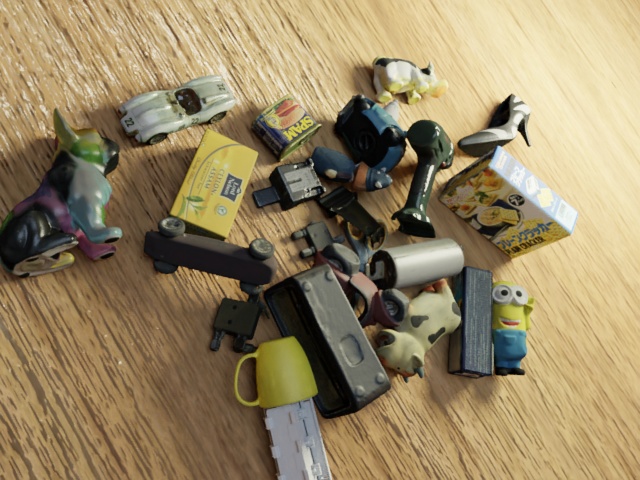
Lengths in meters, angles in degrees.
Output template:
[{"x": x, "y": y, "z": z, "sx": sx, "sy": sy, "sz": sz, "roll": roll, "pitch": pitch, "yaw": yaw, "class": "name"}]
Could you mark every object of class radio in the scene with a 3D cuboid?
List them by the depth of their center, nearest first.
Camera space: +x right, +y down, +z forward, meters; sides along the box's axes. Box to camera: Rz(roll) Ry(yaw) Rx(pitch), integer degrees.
[{"x": 0.008, "y": 0.156, "z": 0.837, "sx": 0.073, "sy": 0.131, "sz": 0.229, "roll": -24, "pitch": 83, "yaw": -32, "class": "radio"}]

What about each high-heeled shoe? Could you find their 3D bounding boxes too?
[{"x": 0.385, "y": -0.267, "z": 1.201, "sx": 0.249, "sy": 0.086, "sz": 0.145, "roll": -7, "pitch": 72, "yaw": -32, "class": "high-heeled shoe"}]

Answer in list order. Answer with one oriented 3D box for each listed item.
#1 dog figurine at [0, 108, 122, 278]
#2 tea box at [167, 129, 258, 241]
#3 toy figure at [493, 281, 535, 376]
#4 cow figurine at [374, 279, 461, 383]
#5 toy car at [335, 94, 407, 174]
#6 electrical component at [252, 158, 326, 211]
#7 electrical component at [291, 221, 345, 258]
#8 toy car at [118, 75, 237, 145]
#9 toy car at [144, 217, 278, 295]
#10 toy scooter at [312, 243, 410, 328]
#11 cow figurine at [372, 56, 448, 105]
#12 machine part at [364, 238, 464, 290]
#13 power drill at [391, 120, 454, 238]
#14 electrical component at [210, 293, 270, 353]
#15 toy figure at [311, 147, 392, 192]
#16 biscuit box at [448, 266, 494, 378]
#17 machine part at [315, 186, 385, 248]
[{"x": -0.372, "y": -0.073, "z": 0.764, "sx": 0.191, "sy": 0.108, "sz": 0.219, "roll": -15, "pitch": 74, "yaw": -26, "class": "dog figurine"}, {"x": -0.176, "y": -0.083, "z": 0.876, "sx": 0.098, "sy": 0.068, "sz": 0.169, "roll": 22, "pitch": 63, "yaw": -16, "class": "tea box"}, {"x": 0.351, "y": 0.167, "z": 1.024, "sx": 0.082, "sy": 0.089, "sz": 0.180, "roll": 9, "pitch": 76, "yaw": -22, "class": "toy figure"}, {"x": 0.170, "y": 0.163, "z": 0.942, "sx": 0.195, "sy": 0.085, "sz": 0.127, "roll": -25, "pitch": 77, "yaw": -31, "class": "cow figurine"}, {"x": 0.110, "y": -0.202, "z": 1.042, "sx": 0.103, "sy": 0.109, "sz": 0.162, "roll": -18, "pitch": 68, "yaw": -49, "class": "toy car"}, {"x": -0.058, "y": -0.094, "z": 0.948, "sx": 0.119, "sy": 0.048, "sz": 0.075, "roll": -16, "pitch": 78, "yaw": -30, "class": "electrical component"}, {"x": -0.002, "y": -0.003, "z": 0.954, "sx": 0.094, "sy": 0.021, "sz": 0.063, "roll": -20, "pitch": 80, "yaw": -28, "class": "electrical component"}, {"x": -0.237, "y": -0.221, "z": 0.905, "sx": 0.202, "sy": 0.056, "sz": 0.073, "roll": -28, "pitch": 85, "yaw": -31, "class": "toy car"}, {"x": -0.164, "y": 0.022, "z": 0.818, "sx": 0.202, "sy": 0.089, "sz": 0.053, "roll": 14, "pitch": 38, "yaw": -5, "class": "toy car"}, {"x": 0.046, "y": 0.101, "z": 0.896, "sx": 0.184, "sy": 0.135, "sz": 0.075, "roll": 40, "pitch": 20, "yaw": 12, "class": "toy scooter"}, {"x": 0.191, "y": -0.345, "z": 1.148, "sx": 0.167, "sy": 0.068, "sz": 0.098, "roll": -5, "pitch": 68, "yaw": -27, "class": "cow figurine"}, {"x": 0.179, "y": 0.044, "z": 0.982, "sx": 0.243, "sy": 0.079, "sz": 0.079, "roll": -10, "pitch": 76, "yaw": -33, "class": "machine part"}, {"x": 0.208, "y": -0.111, "z": 1.026, "sx": 0.086, "sy": 0.231, "sz": 0.207, "roll": 17, "pitch": 81, "yaw": 25, "class": "power drill"}, {"x": -0.122, "y": 0.130, "z": 0.840, "sx": 0.078, "sy": 0.045, "sz": 0.102, "roll": 5, "pitch": 64, "yaw": 7, "class": "electrical component"}, {"x": 0.056, "y": -0.126, "z": 0.991, "sx": 0.154, "sy": 0.057, "sz": 0.064, "roll": 23, "pitch": 73, "yaw": 2, "class": "toy figure"}, {"x": 0.283, "y": 0.151, "z": 1.004, "sx": 0.063, "sy": 0.059, "sz": 0.202, "roll": 13, "pitch": 66, "yaw": -9, "class": "biscuit box"}, {"x": 0.062, "y": -0.045, "z": 0.971, "sx": 0.084, "sy": 0.039, "sz": 0.139, "roll": -25, "pitch": 58, "yaw": -34, "class": "machine part"}]
